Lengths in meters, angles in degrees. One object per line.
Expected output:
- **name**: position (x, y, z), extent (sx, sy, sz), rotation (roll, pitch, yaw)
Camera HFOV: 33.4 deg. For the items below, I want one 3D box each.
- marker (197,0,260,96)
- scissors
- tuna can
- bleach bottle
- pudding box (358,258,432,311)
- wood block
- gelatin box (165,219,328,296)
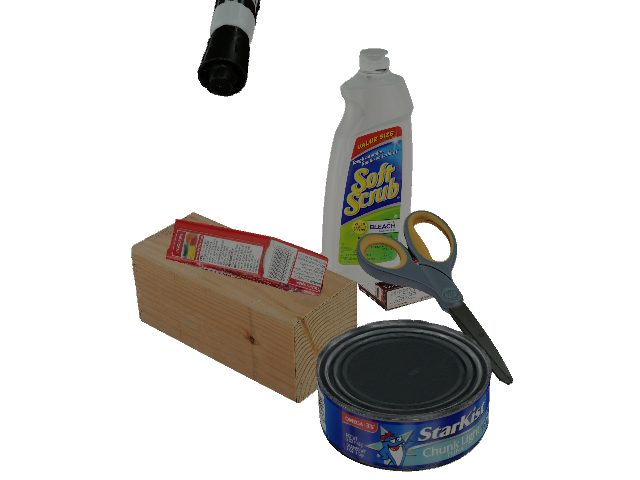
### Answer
- **marker**: position (-0.033, -0.102, 0.438), extent (0.020, 0.121, 0.020), rotation (3, -42, 2)
- **scissors**: position (0.086, 0.046, 0.873), extent (0.096, 0.016, 0.202), rotation (-7, 42, -3)
- **tuna can**: position (0.041, 0.075, 0.526), extent (0.086, 0.034, 0.086), rotation (-2, 27, 1)
- **bleach bottle**: position (0.047, -0.079, 1.143), extent (0.102, 0.251, 0.068), rotation (-3, 25, -5)
- **pudding box**: position (0.124, 0.060, 1.582), extent (0.113, 0.039, 0.090), rotation (-16, 24, -21)
- **wood block**: position (-0.073, 0.059, 1.007), extent (0.206, 0.091, 0.090), rotation (23, 39, 33)
- **gelatin box**: position (-0.046, 0.012, 0.702), extent (0.073, 0.030, 0.089), rotation (11, -5, 26)
